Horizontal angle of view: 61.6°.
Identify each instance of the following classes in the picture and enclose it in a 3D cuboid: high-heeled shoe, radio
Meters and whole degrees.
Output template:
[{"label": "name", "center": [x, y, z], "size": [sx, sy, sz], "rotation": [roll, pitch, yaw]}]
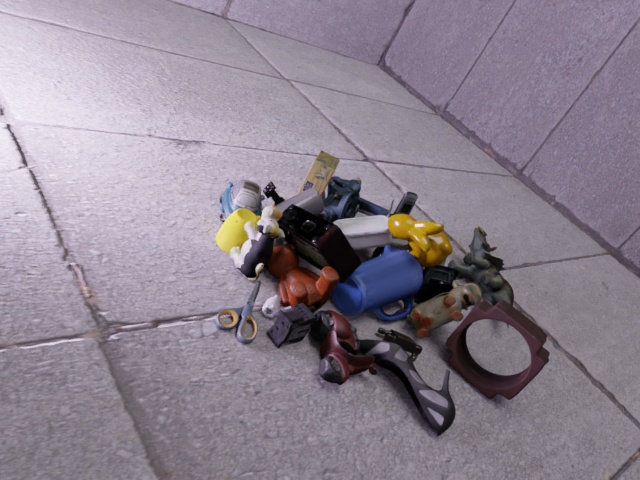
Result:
[{"label": "high-heeled shoe", "center": [0.170, 0.309, 1.143], "size": [0.249, 0.086, 0.145], "rotation": [17, 59, 12]}, {"label": "radio", "center": [-0.012, 0.002, 1.281], "size": [0.230, 0.073, 0.131], "rotation": [28, -24, 51]}]

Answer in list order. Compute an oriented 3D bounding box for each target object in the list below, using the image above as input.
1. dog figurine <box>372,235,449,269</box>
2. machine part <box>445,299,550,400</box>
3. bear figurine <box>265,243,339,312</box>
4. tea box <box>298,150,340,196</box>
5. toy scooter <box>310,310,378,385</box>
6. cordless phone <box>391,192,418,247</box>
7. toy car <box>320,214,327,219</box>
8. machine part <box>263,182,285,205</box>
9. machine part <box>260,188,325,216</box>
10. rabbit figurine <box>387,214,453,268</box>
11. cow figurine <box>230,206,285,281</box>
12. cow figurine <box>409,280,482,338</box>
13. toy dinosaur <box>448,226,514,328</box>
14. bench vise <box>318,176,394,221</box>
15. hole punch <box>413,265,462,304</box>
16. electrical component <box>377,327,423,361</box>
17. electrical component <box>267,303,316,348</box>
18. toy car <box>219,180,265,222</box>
[{"label": "dog figurine", "center": [0.259, 0.031, 1.533], "size": [0.190, 0.172, 0.121], "rotation": [18, 20, -36]}, {"label": "machine part", "center": [0.422, 0.259, 1.285], "size": [0.201, 0.201, 0.087], "rotation": [41, 29, 18]}, {"label": "bear figurine", "center": [-0.057, 0.068, 1.221], "size": [0.120, 0.131, 0.196], "rotation": [-20, 59, -24]}, {"label": "tea box", "center": [-0.013, -0.167, 1.582], "size": [0.068, 0.169, 0.098], "rotation": [29, 31, -3]}, {"label": "toy scooter", "center": [0.054, 0.228, 1.126], "size": [0.135, 0.075, 0.184], "rotation": [16, 35, -23]}, {"label": "cordless phone", "center": [0.270, -0.065, 1.670], "size": [0.146, 0.184, 0.089], "rotation": [11, 30, -30]}, {"label": "toy car", "center": [-0.003, -0.004, 1.458], "size": [0.089, 0.053, 0.202], "rotation": [-9, 43, -21]}, {"label": "machine part", "center": [-0.113, -0.104, 1.474], "size": [0.084, 0.039, 0.138], "rotation": [62, 4, 36]}, {"label": "machine part", "center": [-0.072, -0.072, 1.423], "size": [0.243, 0.079, 0.079], "rotation": [-31, 63, -37]}, {"label": "rabbit figurine", "center": [0.254, -0.004, 1.413], "size": [0.173, 0.122, 0.162], "rotation": [37, -8, -16]}, {"label": "cow figurine", "center": [-0.132, 0.007, 1.203], "size": [0.068, 0.167, 0.098], "rotation": [14, 31, -37]}, {"label": "cow figurine", "center": [0.319, 0.169, 1.360], "size": [0.085, 0.195, 0.127], "rotation": [63, 5, -2]}, {"label": "toy dinosaur", "center": [0.537, 0.137, 1.682], "size": [0.192, 0.131, 0.405], "rotation": [13, 40, -28]}, {"label": "bench vise", "center": [0.115, -0.106, 1.636], "size": [0.241, 0.128, 0.223], "rotation": [22, 32, 23]}, {"label": "hole punch", "center": [0.328, 0.131, 1.484], "size": [0.142, 0.115, 0.092], "rotation": [12, 41, -27]}, {"label": "electrical component", "center": [0.186, 0.245, 1.257], "size": [0.102, 0.045, 0.078], "rotation": [24, 1, -17]}, {"label": "electrical component", "center": [-0.046, 0.174, 1.121], "size": [0.119, 0.074, 0.048], "rotation": [-3, 42, -49]}, {"label": "toy car", "center": [-0.197, -0.101, 1.381], "size": [0.109, 0.103, 0.162], "rotation": [21, 28, -14]}]
